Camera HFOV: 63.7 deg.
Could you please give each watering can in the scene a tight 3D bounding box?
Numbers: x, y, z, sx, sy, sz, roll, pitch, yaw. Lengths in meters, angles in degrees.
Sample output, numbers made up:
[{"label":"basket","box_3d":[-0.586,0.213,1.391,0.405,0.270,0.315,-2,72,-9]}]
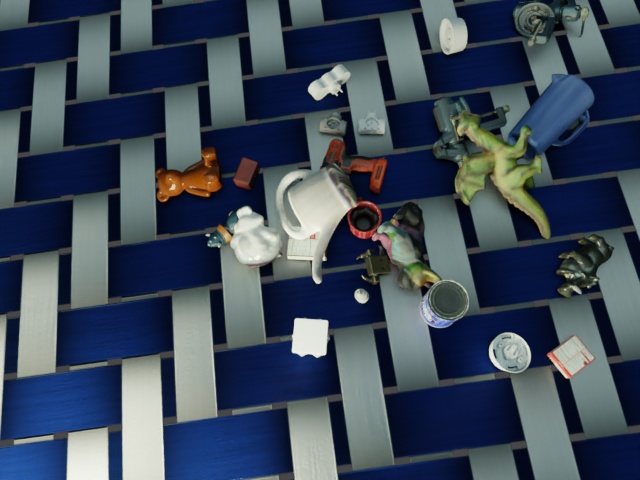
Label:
[{"label":"watering can","box_3d":[0.004,-0.070,1.391,0.223,0.354,0.102,-32,-31,10]}]

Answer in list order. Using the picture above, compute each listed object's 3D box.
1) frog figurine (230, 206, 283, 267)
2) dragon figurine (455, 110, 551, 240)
[{"label":"frog figurine","box_3d":[-0.177,-0.012,1.400,0.137,0.157,0.124,-6,18,19]},{"label":"dragon figurine","box_3d":[0.478,-0.167,1.403,0.243,0.410,0.122,-17,1,-6]}]
